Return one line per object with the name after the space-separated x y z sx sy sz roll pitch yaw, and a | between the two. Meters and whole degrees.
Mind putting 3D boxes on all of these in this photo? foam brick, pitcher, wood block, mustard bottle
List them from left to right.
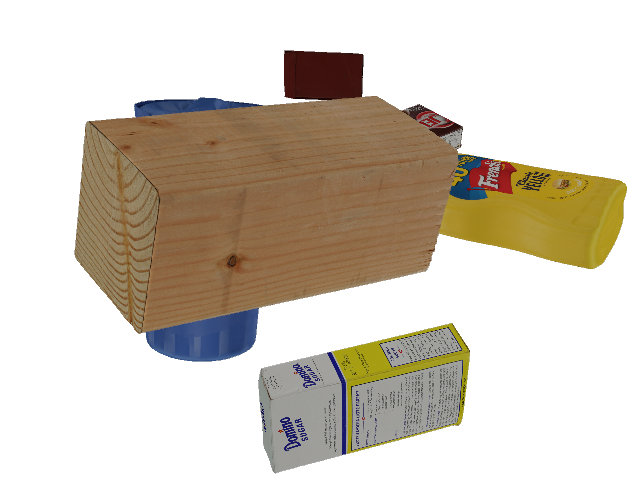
-0.106 -0.016 1.030 0.149 0.243 0.145 -2 14 -19 | pitcher
-0.030 -0.022 0.637 0.205 0.091 0.090 -10 36 -35 | wood block
0.003 -0.178 1.155 0.078 0.051 0.053 0 11 -14 | foam brick
0.135 -0.031 0.840 0.192 0.058 0.096 13 33 25 | mustard bottle

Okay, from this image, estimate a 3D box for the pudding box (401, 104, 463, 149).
0.125 -0.143 1.468 0.113 0.039 0.090 -25 39 -29 | pudding box

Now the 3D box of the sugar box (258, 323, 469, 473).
0.037 0.134 0.912 0.176 0.093 0.048 -10 38 -12 | sugar box
